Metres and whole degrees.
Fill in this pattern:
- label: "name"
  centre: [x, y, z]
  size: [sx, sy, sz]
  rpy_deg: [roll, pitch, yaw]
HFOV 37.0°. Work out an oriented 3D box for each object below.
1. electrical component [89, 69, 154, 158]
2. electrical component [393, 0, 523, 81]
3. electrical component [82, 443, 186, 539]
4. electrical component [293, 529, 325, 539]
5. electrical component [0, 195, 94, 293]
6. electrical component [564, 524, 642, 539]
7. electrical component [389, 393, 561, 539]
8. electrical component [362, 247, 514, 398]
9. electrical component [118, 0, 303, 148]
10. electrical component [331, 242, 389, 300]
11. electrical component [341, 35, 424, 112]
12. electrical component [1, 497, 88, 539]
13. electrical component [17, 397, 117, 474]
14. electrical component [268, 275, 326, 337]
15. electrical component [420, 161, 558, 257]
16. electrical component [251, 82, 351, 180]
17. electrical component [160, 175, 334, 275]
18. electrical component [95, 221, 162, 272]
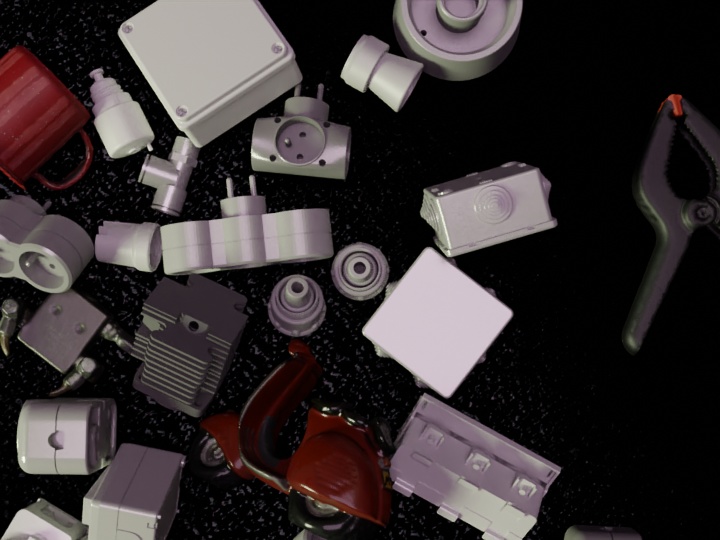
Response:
- label: "electrical component"
  centre: [-0.201, -0.129, 0.888]
  size: [0.040, 0.040, 0.078]
  rpy_deg: [-27, 87, -1]
- label: "electrical component"
  centre: [0.082, -0.215, 0.880]
  size: [0.108, 0.060, 0.108]
  rpy_deg: [0, 87, 0]
- label: "electrical component"
  centre: [-0.177, 0.182, 0.848]
  size: [0.061, 0.096, 0.061]
  rpy_deg: [11, 116, 1]
- label: "electrical component"
  centre: [-0.014, 0.274, 0.860]
  size: [0.138, 0.052, 0.073]
  rpy_deg: [46, 119, 5]
- label: "electrical component"
  centre: [-0.280, -0.036, 0.877]
  size: [0.138, 0.052, 0.073]
  rpy_deg: [16, 45, 9]
- label: "electrical component"
  centre: [0.189, 0.254, 0.857]
  size: [0.059, 0.053, 0.095]
  rpy_deg: [2, 87, 1]
- label: "electrical component"
  centre: [0.085, 0.161, 0.852]
  size: [0.121, 0.063, 0.078]
  rpy_deg: [29, 127, 2]
- label: "electrical component"
  centre: [0.062, 0.043, 0.872]
  size: [0.100, 0.048, 0.099]
  rpy_deg: [38, 88, 2]
- label: "electrical component"
  centre: [-0.120, -0.175, 0.872]
  size: [0.109, 0.056, 0.108]
  rpy_deg: [-34, 73, -1]
- label: "electrical component"
  centre: [0.000, 0.000, 0.868]
  size: [0.048, 0.062, 0.048]
  rpy_deg: [0, 87, 0]
- label: "electrical component"
  centre: [0.018, -0.162, 0.886]
  size: [0.055, 0.045, 0.045]
  rpy_deg: [30, 88, 2]
- label: "electrical component"
  centre: [-0.223, 0.262, 0.856]
  size: [0.150, 0.061, 0.089]
  rpy_deg: [30, 88, 2]
- label: "electrical component"
  centre: [-0.232, 0.129, 0.846]
  size: [0.059, 0.095, 0.053]
  rpy_deg: [1, 87, 0]
- label: "electrical component"
  centre: [-0.051, 0.024, 0.865]
  size: [0.048, 0.062, 0.048]
  rpy_deg: [1, 70, -3]
- label: "electrical component"
  centre: [0.100, -0.051, 0.853]
  size: [0.100, 0.099, 0.048]
  rpy_deg: [-16, 100, 0]
- label: "electrical component"
  centre: [-0.046, -0.117, 0.884]
  size: [0.077, 0.044, 0.079]
  rpy_deg: [6, 79, 3]
- label: "electrical component"
  centre: [-0.094, -0.040, 0.876]
  size: [0.138, 0.052, 0.073]
  rpy_deg: [-6, 87, 1]
- label: "electrical component"
  centre: [-0.189, -0.021, 0.883]
  size: [0.046, 0.040, 0.040]
  rpy_deg: [7, 87, 6]
